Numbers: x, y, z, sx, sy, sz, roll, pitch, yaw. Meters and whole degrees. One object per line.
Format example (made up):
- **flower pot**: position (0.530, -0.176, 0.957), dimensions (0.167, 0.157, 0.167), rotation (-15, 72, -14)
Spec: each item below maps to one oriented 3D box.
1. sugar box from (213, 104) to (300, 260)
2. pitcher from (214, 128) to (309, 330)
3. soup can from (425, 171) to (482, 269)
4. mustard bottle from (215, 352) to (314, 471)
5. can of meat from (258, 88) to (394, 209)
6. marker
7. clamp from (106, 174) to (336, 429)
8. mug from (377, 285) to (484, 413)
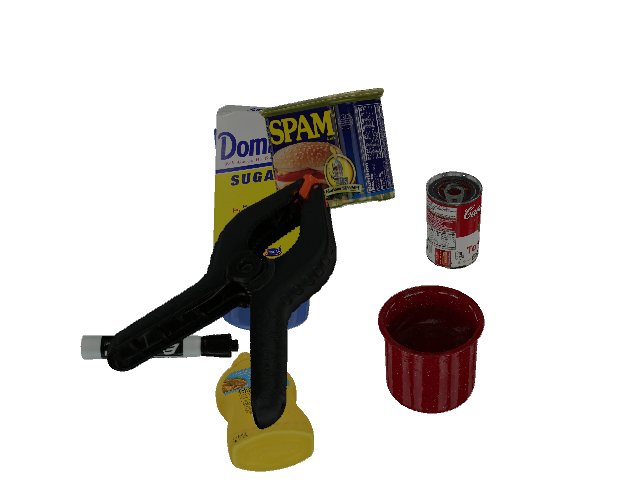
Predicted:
- **sugar box**: position (-0.057, -0.042, 1.057), dimensions (0.093, 0.176, 0.048), rotation (5, 16, 10)
- **pitcher**: position (-0.064, -0.016, 1.280), dimensions (0.145, 0.243, 0.148), rotation (12, 17, 37)
- **soup can**: position (0.163, -0.024, 1.315), dimensions (0.068, 0.102, 0.068), rotation (-2, 37, 2)
- **mustard bottle**: position (-0.074, 0.190, 1.260), dimensions (0.096, 0.058, 0.192), rotation (-9, 29, -11)
- **can of meat**: position (0.006, -0.068, 0.825), dimensions (0.102, 0.084, 0.057), rotation (-4, 7, 44)
- **marker**: position (-0.124, 0.082, 0.830), dimensions (0.121, 0.020, 0.020), rotation (-1, 0, 1)
- **clamp**: position (-0.035, 0.034, 0.641), dimensions (0.120, 0.171, 0.039), rotation (28, -24, 27)
- **mug**: position (0.100, 0.093, 0.968), dimensions (0.093, 0.081, 0.117), rotation (1, 38, 6)
